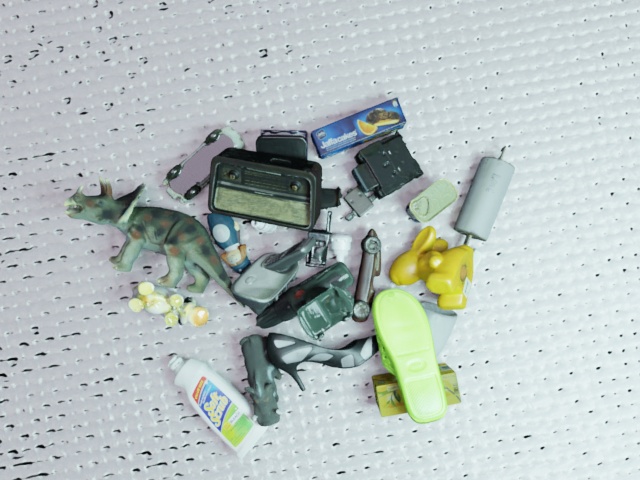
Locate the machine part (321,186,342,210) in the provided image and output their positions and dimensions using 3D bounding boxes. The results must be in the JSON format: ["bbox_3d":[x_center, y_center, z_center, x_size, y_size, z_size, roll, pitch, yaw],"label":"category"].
[{"bbox_3d":[-0.019,-0.086,1.176,0.139,0.039,0.084,-8,81,2],"label":"machine part"}]

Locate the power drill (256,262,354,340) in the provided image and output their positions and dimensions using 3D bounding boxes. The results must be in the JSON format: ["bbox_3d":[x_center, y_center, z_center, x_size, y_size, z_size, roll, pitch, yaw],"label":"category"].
[{"bbox_3d":[-0.022,0.135,1.091,0.232,0.207,0.086,-32,97,-7],"label":"power drill"}]

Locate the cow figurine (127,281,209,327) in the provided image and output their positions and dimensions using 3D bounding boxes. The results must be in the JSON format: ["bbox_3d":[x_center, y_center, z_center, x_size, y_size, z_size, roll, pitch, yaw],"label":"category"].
[{"bbox_3d":[-0.324,0.142,1.157,0.167,0.098,0.068,26,84,-18],"label":"cow figurine"}]

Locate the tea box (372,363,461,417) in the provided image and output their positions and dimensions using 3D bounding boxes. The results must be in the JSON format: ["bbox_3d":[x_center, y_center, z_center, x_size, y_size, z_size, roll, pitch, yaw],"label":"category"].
[{"bbox_3d":[0.201,0.315,1.138,0.170,0.098,0.068,-11,89,1],"label":"tea box"}]

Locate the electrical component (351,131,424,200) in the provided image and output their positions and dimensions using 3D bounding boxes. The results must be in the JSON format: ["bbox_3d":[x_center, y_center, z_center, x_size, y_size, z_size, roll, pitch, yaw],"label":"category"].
[{"bbox_3d":[0.137,-0.154,1.153,0.134,0.058,0.115,-31,86,-11],"label":"electrical component"}]

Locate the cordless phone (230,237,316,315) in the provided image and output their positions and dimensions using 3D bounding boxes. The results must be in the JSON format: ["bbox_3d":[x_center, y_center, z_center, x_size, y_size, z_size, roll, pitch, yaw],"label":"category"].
[{"bbox_3d":[-0.084,0.066,1.088,0.088,0.184,0.146,49,49,-7],"label":"cordless phone"}]

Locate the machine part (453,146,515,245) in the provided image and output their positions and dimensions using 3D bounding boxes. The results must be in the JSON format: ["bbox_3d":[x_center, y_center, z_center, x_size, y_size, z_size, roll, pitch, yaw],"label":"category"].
[{"bbox_3d":[0.352,-0.087,1.151,0.079,0.079,0.243,23,90,1],"label":"machine part"}]

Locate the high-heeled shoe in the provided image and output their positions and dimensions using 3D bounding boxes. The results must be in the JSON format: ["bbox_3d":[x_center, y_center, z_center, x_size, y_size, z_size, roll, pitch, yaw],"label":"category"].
[{"bbox_3d":[0.014,0.213,1.138,0.249,0.086,0.145,-26,91,-15],"label":"high-heeled shoe"}]

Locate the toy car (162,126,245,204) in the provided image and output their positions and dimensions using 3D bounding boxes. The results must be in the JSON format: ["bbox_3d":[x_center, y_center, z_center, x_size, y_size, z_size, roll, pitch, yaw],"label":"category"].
[{"bbox_3d":[-0.253,-0.164,1.170,0.202,0.056,0.073,-42,96,1],"label":"toy car"}]

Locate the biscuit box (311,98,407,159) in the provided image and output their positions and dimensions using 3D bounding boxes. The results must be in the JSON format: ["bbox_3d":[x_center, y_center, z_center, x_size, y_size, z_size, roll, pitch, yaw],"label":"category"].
[{"bbox_3d":[0.082,-0.239,1.165,0.203,0.059,0.062,-22,89,1],"label":"biscuit box"}]

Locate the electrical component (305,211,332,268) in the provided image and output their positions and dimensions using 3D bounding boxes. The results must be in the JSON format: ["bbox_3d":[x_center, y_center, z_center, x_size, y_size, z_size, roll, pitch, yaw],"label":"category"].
[{"bbox_3d":[-0.002,-0.003,1.149,0.048,0.075,0.119,5,100,0],"label":"electrical component"}]

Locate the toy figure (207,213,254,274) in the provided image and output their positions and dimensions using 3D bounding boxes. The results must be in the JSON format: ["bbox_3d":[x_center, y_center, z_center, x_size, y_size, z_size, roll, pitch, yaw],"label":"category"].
[{"bbox_3d":[-0.196,0.010,1.168,0.064,0.058,0.154,-24,91,39],"label":"toy figure"}]

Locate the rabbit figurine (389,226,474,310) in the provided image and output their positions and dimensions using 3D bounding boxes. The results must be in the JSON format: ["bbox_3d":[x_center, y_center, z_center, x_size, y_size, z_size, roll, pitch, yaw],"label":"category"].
[{"bbox_3d":[0.225,0.054,1.126,0.173,0.121,0.162,-2,64,39],"label":"rabbit figurine"}]

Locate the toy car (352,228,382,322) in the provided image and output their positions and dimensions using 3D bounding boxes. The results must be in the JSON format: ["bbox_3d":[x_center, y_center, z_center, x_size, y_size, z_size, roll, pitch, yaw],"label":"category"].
[{"bbox_3d":[0.101,0.076,1.146,0.053,0.089,0.202,11,88,3],"label":"toy car"}]

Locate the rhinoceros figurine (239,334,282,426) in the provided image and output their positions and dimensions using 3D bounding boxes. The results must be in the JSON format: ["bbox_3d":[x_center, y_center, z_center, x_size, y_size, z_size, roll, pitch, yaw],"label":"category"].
[{"bbox_3d":[-0.121,0.293,1.135,0.073,0.112,0.190,-11,81,-2],"label":"rhinoceros figurine"}]

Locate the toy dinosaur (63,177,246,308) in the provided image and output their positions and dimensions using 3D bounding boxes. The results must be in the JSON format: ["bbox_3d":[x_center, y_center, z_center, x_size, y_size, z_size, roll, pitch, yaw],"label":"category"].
[{"bbox_3d":[-0.324,-0.003,1.143,0.405,0.131,0.192,19,90,-5],"label":"toy dinosaur"}]

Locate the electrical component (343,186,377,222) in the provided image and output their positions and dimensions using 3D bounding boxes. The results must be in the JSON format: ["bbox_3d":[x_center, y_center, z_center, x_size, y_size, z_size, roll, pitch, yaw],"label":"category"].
[{"bbox_3d":[0.083,-0.086,1.181,0.094,0.021,0.063,-41,89,-2],"label":"electrical component"}]

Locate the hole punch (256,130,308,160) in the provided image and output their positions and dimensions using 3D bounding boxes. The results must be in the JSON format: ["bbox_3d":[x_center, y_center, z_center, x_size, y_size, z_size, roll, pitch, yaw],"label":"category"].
[{"bbox_3d":[-0.080,-0.181,1.163,0.142,0.092,0.115,1,118,-2],"label":"hole punch"}]

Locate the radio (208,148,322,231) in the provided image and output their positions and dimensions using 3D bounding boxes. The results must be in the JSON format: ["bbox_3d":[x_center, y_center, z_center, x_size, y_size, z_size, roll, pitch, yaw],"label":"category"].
[{"bbox_3d":[-0.111,-0.107,1.108,0.230,0.073,0.131,10,117,6],"label":"radio"}]

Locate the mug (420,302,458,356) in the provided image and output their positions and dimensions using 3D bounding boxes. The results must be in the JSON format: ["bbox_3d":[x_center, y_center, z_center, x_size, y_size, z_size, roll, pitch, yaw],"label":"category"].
[{"bbox_3d":[0.229,0.194,1.149,0.110,0.081,0.107,12,98,-4],"label":"mug"}]
